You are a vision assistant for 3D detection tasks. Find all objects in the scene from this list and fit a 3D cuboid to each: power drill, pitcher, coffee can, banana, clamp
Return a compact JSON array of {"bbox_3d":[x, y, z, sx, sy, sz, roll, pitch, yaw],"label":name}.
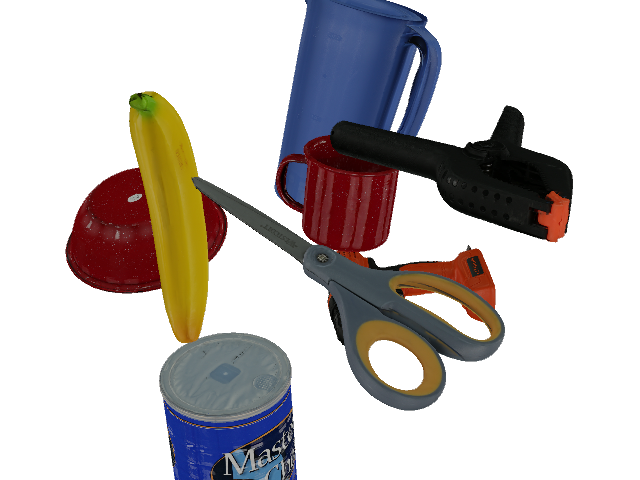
[{"bbox_3d":[0.101,0.062,1.220,0.187,0.057,0.184,-1,28,-1],"label":"power drill"},{"bbox_3d":[0.033,-0.148,1.184,0.145,0.243,0.149,10,21,-10],"label":"pitcher"},{"bbox_3d":[-0.071,0.160,0.862,0.103,0.140,0.103,-2,32,1],"label":"coffee can"},{"bbox_3d":[-0.105,-0.024,0.732,0.037,0.198,0.069,1,34,14],"label":"banana"},{"bbox_3d":[0.106,-0.053,0.765,0.164,0.036,0.210,-5,26,-13],"label":"clamp"}]

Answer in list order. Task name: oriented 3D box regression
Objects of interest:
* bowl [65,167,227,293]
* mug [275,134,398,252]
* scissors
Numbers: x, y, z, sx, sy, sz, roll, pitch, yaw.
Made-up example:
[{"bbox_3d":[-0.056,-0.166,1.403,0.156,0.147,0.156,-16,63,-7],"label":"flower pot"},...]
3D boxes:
[{"bbox_3d":[-0.174,-0.022,1.034,0.162,0.055,0.162,-5,41,4],"label":"bowl"},{"bbox_3d":[0.015,-0.044,0.971,0.117,0.081,0.093,12,27,10],"label":"mug"},{"bbox_3d":[0.000,0.029,0.584,0.202,0.096,0.016,21,-41,10],"label":"scissors"}]
